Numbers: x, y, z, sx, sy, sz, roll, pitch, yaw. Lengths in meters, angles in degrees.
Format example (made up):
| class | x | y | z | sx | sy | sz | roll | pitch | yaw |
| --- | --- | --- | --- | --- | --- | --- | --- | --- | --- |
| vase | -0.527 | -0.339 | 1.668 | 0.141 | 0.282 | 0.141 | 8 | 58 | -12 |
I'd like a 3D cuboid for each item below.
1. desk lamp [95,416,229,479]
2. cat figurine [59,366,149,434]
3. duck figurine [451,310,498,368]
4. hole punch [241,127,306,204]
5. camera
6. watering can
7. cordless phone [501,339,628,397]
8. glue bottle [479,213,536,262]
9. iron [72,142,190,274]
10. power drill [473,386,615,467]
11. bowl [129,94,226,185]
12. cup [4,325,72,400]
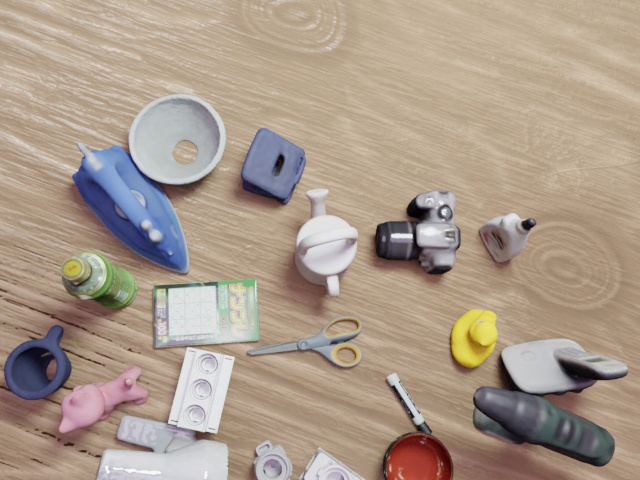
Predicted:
| class | x | y | z | sx | sy | sz | roll | pitch | yaw |
| --- | --- | --- | --- | --- | --- | --- | --- | --- | --- |
| desk lamp | -0.229 | 0.338 | 0.837 | 0.203 | 0.213 | 0.118 | 12 | 77 | -1 |
| cat figurine | -0.345 | 0.249 | 0.898 | 0.128 | 0.117 | 0.067 | -26 | 80 | -9 |
| duck figurine | 0.270 | 0.166 | 0.974 | 0.077 | 0.086 | 0.105 | 24 | 77 | 2 |
| hole punch | -0.080 | -0.132 | 1.013 | 0.101 | 0.091 | 0.109 | 19 | 77 | 1 |
| camera | 0.168 | -0.016 | 1.000 | 0.137 | 0.101 | 0.143 | 1 | 77 | -3 |
| watering can | 0.006 | 0.004 | 0.937 | 0.101 | 0.194 | 0.173 | -31 | 81 | -9 |
| cordless phone | 0.388 | 0.206 | 0.922 | 0.147 | 0.185 | 0.094 | -10 | 78 | -6 |
| glue bottle | 0.325 | -0.012 | 0.972 | 0.037 | 0.173 | 0.078 | -29 | 81 | -9 |
| iron | -0.311 | -0.054 | 0.955 | 0.119 | 0.141 | 0.258 | -41 | 83 | -11 |
| power drill | 0.318 | 0.280 | 0.889 | 0.229 | 0.208 | 0.076 | 20 | 77 | 1 |
| bowl | -0.247 | -0.168 | 1.019 | 0.167 | 0.074 | 0.167 | 1 | 78 | -4 |
| cup | -0.433 | 0.194 | 0.916 | 0.091 | 0.095 | 0.118 | 21 | 77 | 1 |
